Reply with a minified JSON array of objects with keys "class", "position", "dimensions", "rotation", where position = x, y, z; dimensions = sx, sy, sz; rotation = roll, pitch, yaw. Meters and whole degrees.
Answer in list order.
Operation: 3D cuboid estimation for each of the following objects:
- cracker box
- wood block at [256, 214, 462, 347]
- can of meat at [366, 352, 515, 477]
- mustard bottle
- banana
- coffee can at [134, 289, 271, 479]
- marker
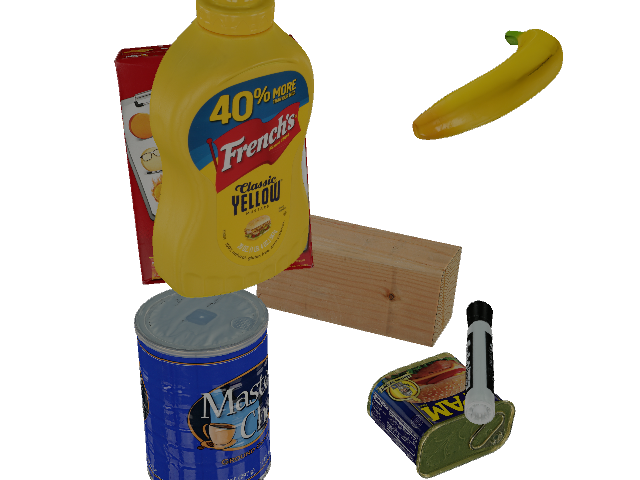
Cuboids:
[{"class":"cracker box","position":[-0.095,-0.075,0.989],"dimensions":[0.164,0.214,0.072],"rotation":[-6,20,-5]},{"class":"wood block","position":[0.041,0.040,1.186],"dimensions":[0.206,0.091,0.090],"rotation":[13,24,17]},{"class":"can of meat","position":[0.103,0.149,0.934],"dimensions":[0.101,0.057,0.084],"rotation":[-15,36,-28]},{"class":"mustard bottle","position":[-0.048,-0.064,0.594],"dimensions":[0.096,0.192,0.058],"rotation":[-20,41,-30]},{"class":"banana","position":[0.143,-0.124,0.832],"dimensions":[0.070,0.037,0.197],"rotation":[-11,21,40]},{"class":"coffee can","position":[-0.091,0.120,0.847],"dimensions":[0.103,0.140,0.103],"rotation":[0,26,0]},{"class":"marker","position":[0.106,0.077,0.709],"dimensions":[0.020,0.020,0.121],"rotation":[0,29,9]}]
